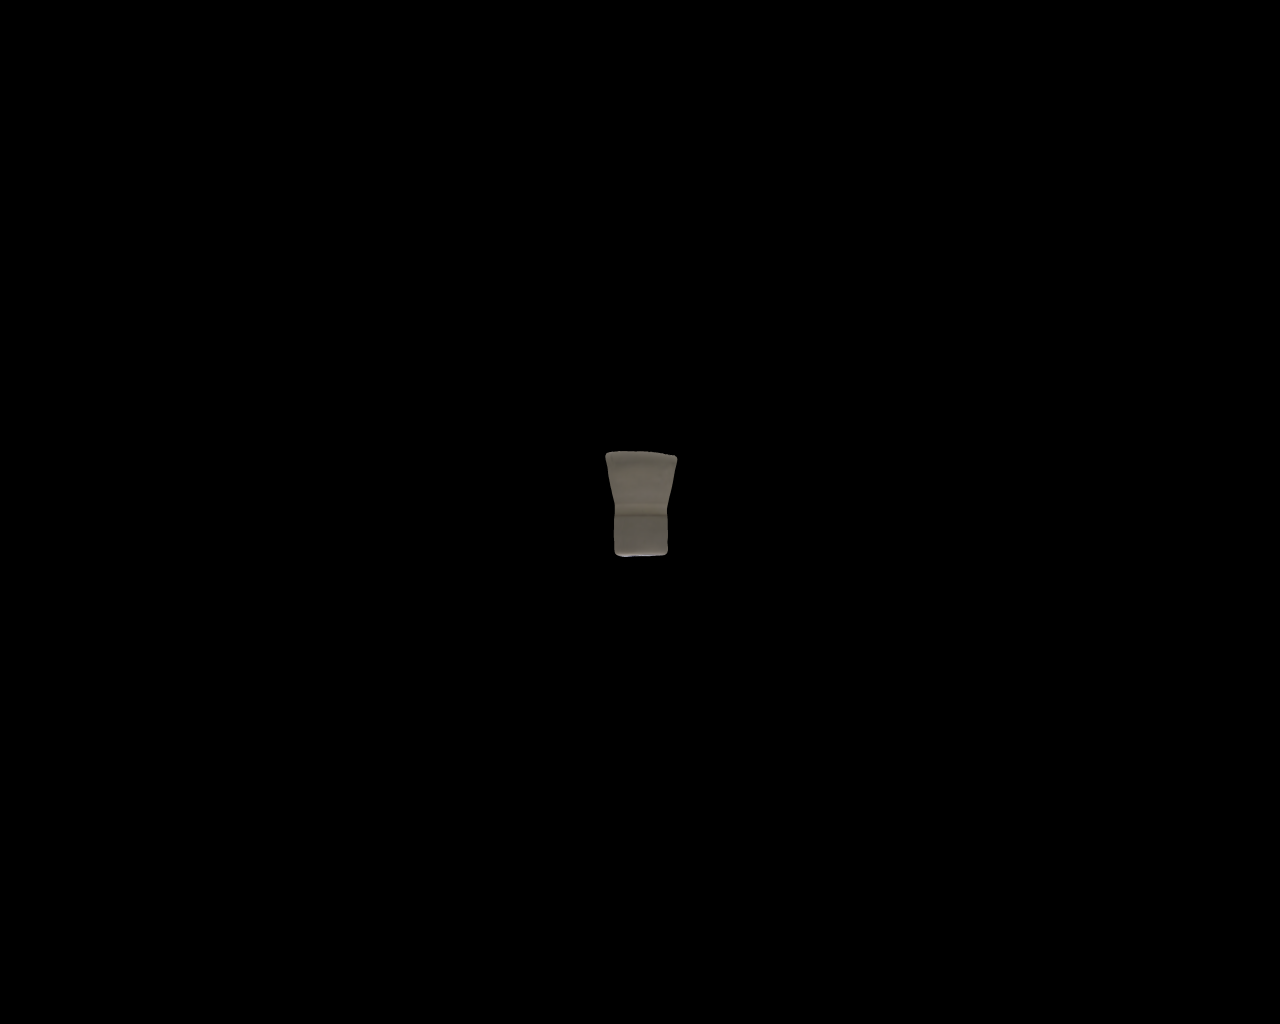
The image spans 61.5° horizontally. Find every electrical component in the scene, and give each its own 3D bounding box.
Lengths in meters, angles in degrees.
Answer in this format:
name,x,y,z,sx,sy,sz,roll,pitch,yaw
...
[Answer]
name,x,y,z,sx,sy,sz,roll,pitch,yaw
electrical component,0.001,-0.003,0.650,0.044,0.065,0.044,0,-4,0
